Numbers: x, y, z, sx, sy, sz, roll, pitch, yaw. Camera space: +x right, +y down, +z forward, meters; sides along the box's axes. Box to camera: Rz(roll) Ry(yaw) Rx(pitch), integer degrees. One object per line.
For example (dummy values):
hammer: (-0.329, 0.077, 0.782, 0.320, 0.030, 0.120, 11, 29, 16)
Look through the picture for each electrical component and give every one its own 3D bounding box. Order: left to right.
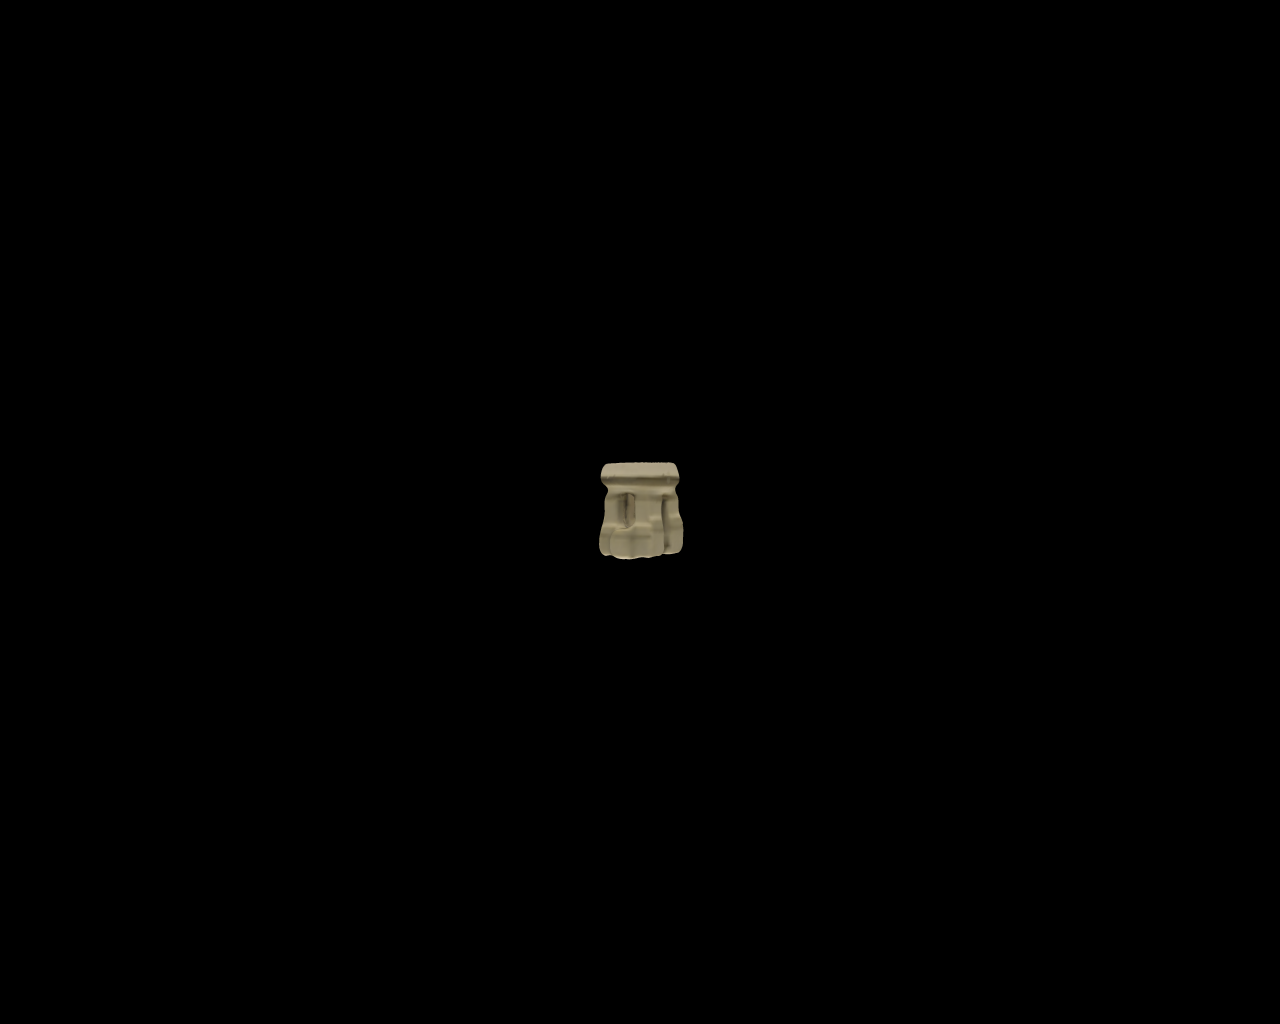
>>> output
electrical component: (0.001, -0.003, 0.650, 0.048, 0.055, 0.066, 1, 3, 28)
